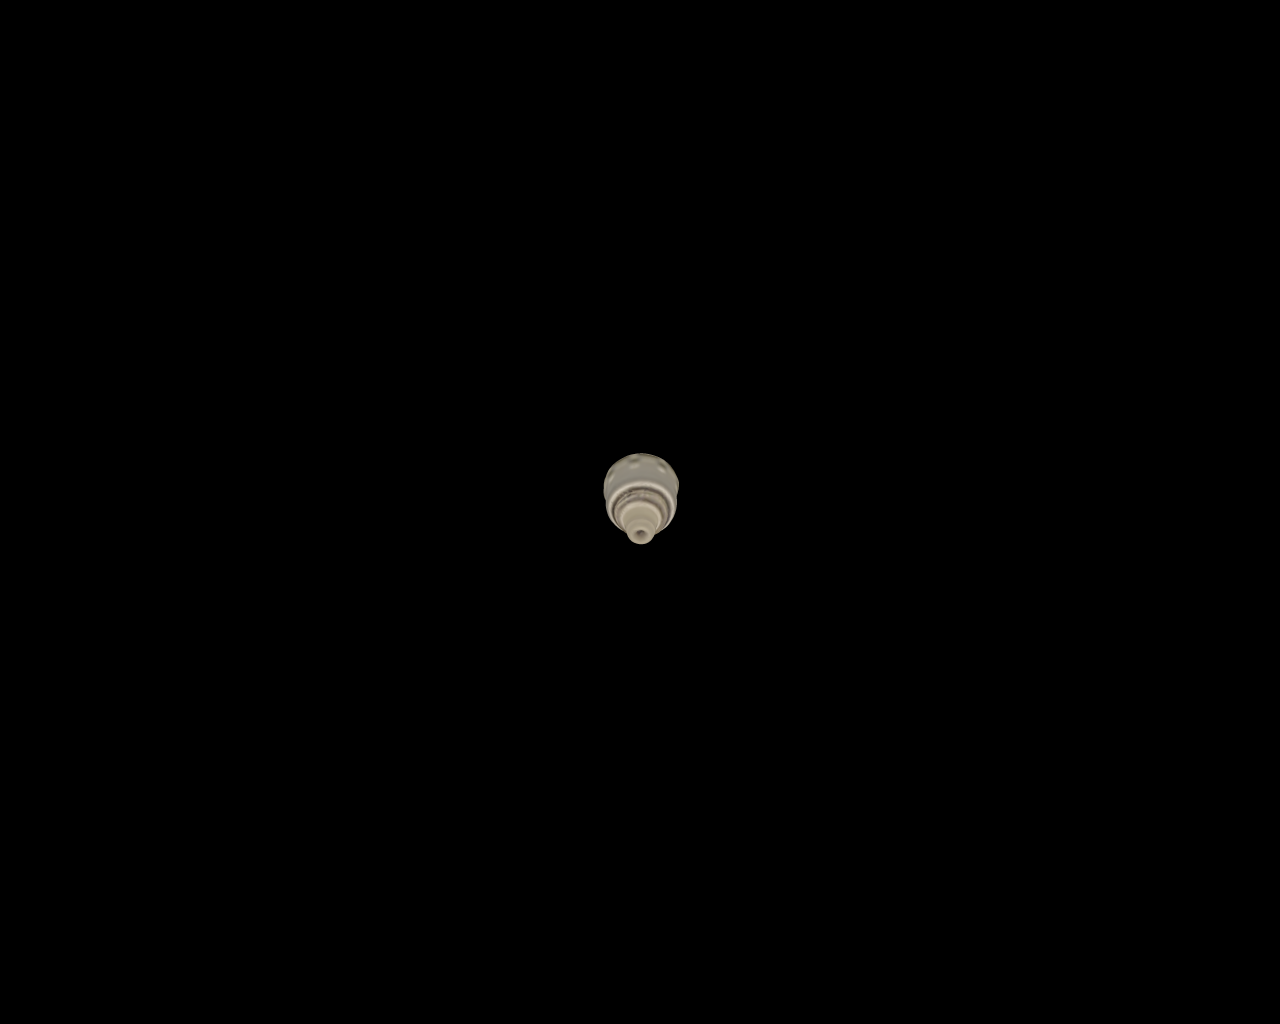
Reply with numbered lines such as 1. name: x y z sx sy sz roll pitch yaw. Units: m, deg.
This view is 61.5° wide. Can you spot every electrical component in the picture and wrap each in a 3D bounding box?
1. electrical component: 0.001 -0.003 0.650 0.048 0.048 0.062 0 34 0
